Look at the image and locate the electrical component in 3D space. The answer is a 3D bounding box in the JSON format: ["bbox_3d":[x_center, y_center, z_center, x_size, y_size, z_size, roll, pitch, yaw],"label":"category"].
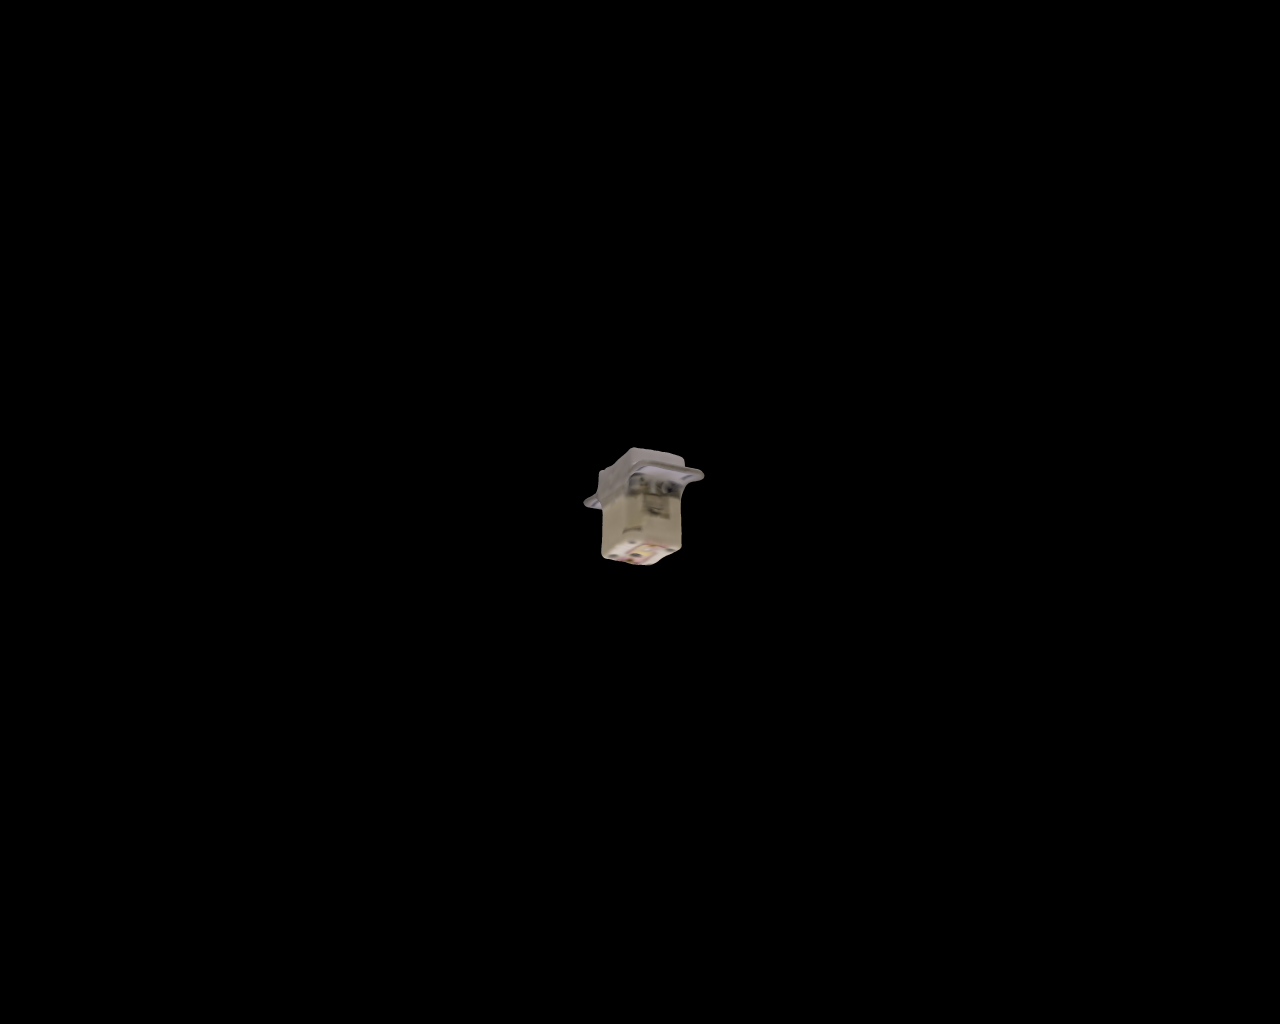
[{"bbox_3d":[0.001,-0.003,0.650,0.042,0.064,0.081,10,-23,-26],"label":"electrical component"}]
